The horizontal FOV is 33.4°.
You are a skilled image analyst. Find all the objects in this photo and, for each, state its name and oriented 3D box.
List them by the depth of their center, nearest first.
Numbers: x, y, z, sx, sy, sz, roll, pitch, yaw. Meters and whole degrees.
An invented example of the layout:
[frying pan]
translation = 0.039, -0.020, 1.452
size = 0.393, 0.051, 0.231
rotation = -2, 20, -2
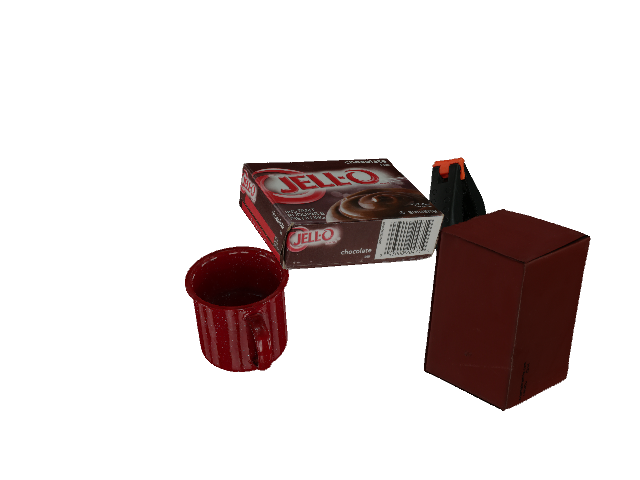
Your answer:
[foam brick]
translation = 0.087, 0.031, 0.509
size = 0.052, 0.078, 0.051
rotation = -16, 30, -41
[pudding box]
translation = 0.012, -0.020, 0.716
size = 0.113, 0.039, 0.090
rotation = -2, 30, -24
[clamp]
translation = 0.121, 0.018, 0.923
size = 0.039, 0.171, 0.120
rotation = -11, 14, 28
[mug]
translation = -0.067, 0.071, 0.961
size = 0.093, 0.081, 0.117
rotation = -17, 37, -18
